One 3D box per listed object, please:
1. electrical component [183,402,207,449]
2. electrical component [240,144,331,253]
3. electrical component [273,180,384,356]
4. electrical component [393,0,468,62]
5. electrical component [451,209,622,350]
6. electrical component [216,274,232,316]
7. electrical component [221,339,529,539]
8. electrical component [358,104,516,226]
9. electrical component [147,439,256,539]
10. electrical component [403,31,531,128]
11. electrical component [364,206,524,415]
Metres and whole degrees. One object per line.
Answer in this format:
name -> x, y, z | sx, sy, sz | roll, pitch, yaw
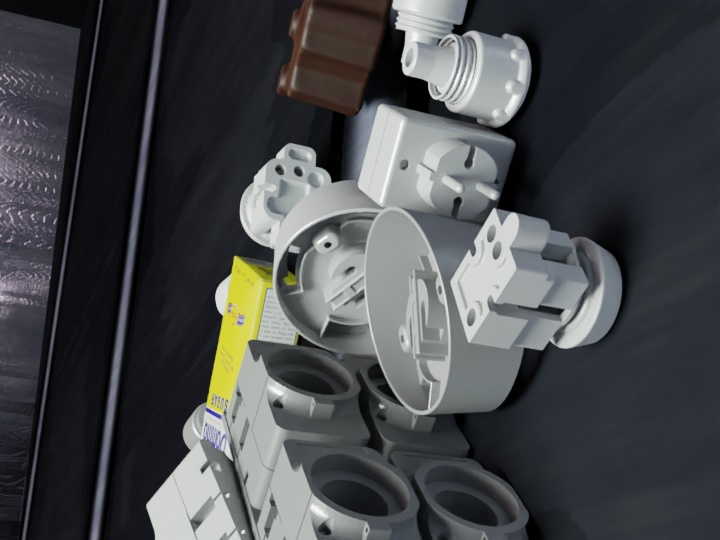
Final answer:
electrical component -> -0.129, 0.135, 0.947 | 0.078, 0.040, 0.040 | 130, 144, -53
electrical component -> -0.059, -0.050, 0.827 | 0.057, 0.058, 0.078 | 149, 128, -60
electrical component -> 0.000, 0.000, 0.601 | 0.064, 0.099, 0.099 | -108, 34, -61
electrical component -> 0.040, -0.151, 0.637 | 0.043, 0.043, 0.062 | -138, 59, -66
electrical component -> 0.076, 0.007, 0.454 | 0.048, 0.055, 0.066 | -102, 30, -45
electrical component -> -0.107, 0.025, 0.940 | 0.078, 0.040, 0.040 | 148, 129, -63
electrical component -> 0.004, 0.103, 0.527 | 0.186, 0.105, 0.060 | -122, 46, -60
electrical component -> 0.045, -0.049, 0.545 | 0.076, 0.066, 0.047 | -134, 56, -64
electrical component -> -0.069, 0.140, 0.547 | 0.055, 0.050, 0.089 | -50, 38, 10
electrical component -> 0.053, -0.102, 0.552 | 0.048, 0.062, 0.048 | -170, 90, -69
electrical component -> 0.040, 0.021, 0.524 | 0.099, 0.064, 0.099 | -175, 90, -75
